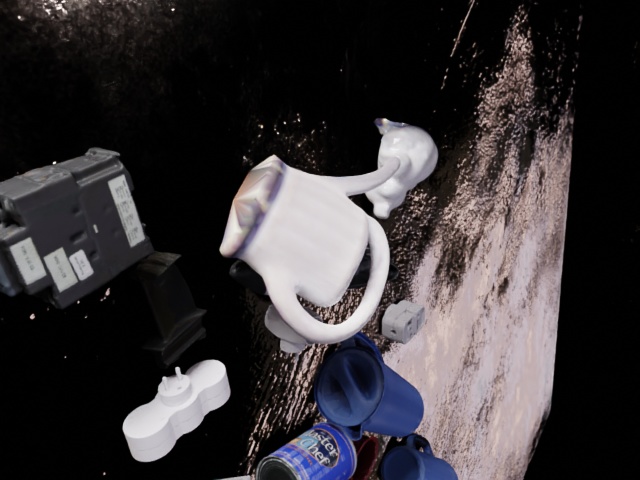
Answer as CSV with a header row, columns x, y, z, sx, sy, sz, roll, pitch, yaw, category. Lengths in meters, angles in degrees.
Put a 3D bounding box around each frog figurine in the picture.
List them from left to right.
x,y,z,sx,sy,sz,roll,pitch,yaw,category
0.138,-0.116,0.895,0.135,0.123,0.161,56,42,-69,frog figurine

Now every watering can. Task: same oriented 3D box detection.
x,y,z,sx,sy,sz,roll,pitch,yaw,category
0.002,-0.035,0.686,0.223,0.102,0.356,30,49,-14,watering can
